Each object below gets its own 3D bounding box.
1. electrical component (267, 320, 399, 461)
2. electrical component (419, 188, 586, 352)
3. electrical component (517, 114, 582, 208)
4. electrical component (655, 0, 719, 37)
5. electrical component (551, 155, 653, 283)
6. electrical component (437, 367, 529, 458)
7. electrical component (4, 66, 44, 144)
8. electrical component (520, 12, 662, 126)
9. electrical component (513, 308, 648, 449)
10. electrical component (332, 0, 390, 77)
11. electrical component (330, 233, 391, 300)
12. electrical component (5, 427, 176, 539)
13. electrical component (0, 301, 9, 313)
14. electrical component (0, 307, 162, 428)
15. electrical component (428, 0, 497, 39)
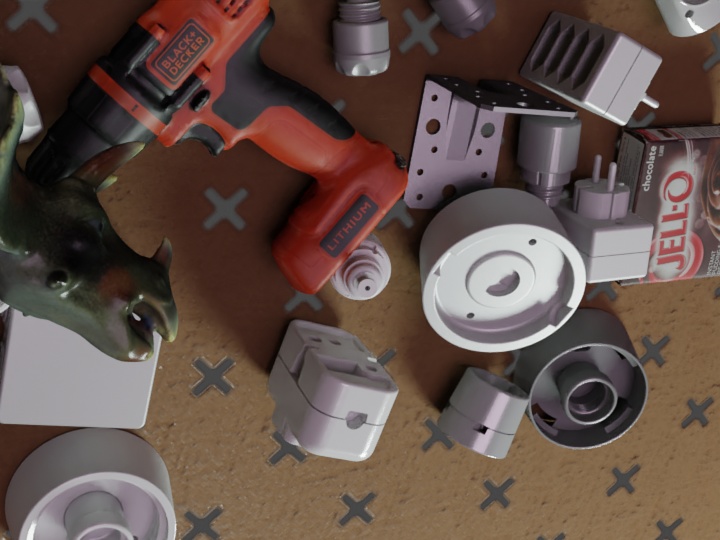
[{"bbox_3d":[-0.021,0.080,0.699,0.054,0.095,0.059,15,106,-26],"label":"electrical component"},{"bbox_3d":[0.091,-0.005,0.722,0.108,0.060,0.108,-4,129,-5],"label":"electrical component"},{"bbox_3d":[0.126,-0.072,0.725,0.040,0.040,0.078,-6,114,-19],"label":"electrical component"},{"bbox_3d":[0.223,-0.207,0.703,0.079,0.044,0.077,-38,120,-3],"label":"electrical component"},{"bbox_3d":[0.164,-0.040,0.739,0.047,0.065,0.076,-6,113,-19],"label":"electrical component"},{"bbox_3d":[0.090,0.102,0.777,0.055,0.055,0.047,20,100,-27],"label":"electrical component"},{"bbox_3d":[-0.208,-0.084,0.585,0.062,0.043,0.043,-21,118,-11],"label":"electrical component"},{"bbox_3d":[0.160,-0.123,0.692,0.076,0.083,0.047,22,102,-28],"label":"electrical component"},{"bbox_3d":[0.165,0.082,0.806,0.099,0.064,0.099,-2,114,-5],"label":"electrical component"},{"bbox_3d":[0.000,-0.149,0.645,0.035,0.035,0.061,-10,112,-18],"label":"electrical component"},{"bbox_3d":[0.000,0.000,0.687,0.040,0.078,0.040,-2,107,-7],"label":"electrical component"},{"bbox_3d":[-0.171,0.164,0.694,0.108,0.060,0.108,-8,114,-19],"label":"electrical component"},{"bbox_3d":[-0.214,-0.010,0.601,0.044,0.065,0.044,-9,132,-10],"label":"electrical component"},{"bbox_3d":[-0.171,0.045,0.651,0.100,0.048,0.099,6,109,-24],"label":"electrical component"},{"bbox_3d":[0.056,-0.174,0.657,0.035,0.035,0.061,-41,118,-1],"label":"electrical component"}]
